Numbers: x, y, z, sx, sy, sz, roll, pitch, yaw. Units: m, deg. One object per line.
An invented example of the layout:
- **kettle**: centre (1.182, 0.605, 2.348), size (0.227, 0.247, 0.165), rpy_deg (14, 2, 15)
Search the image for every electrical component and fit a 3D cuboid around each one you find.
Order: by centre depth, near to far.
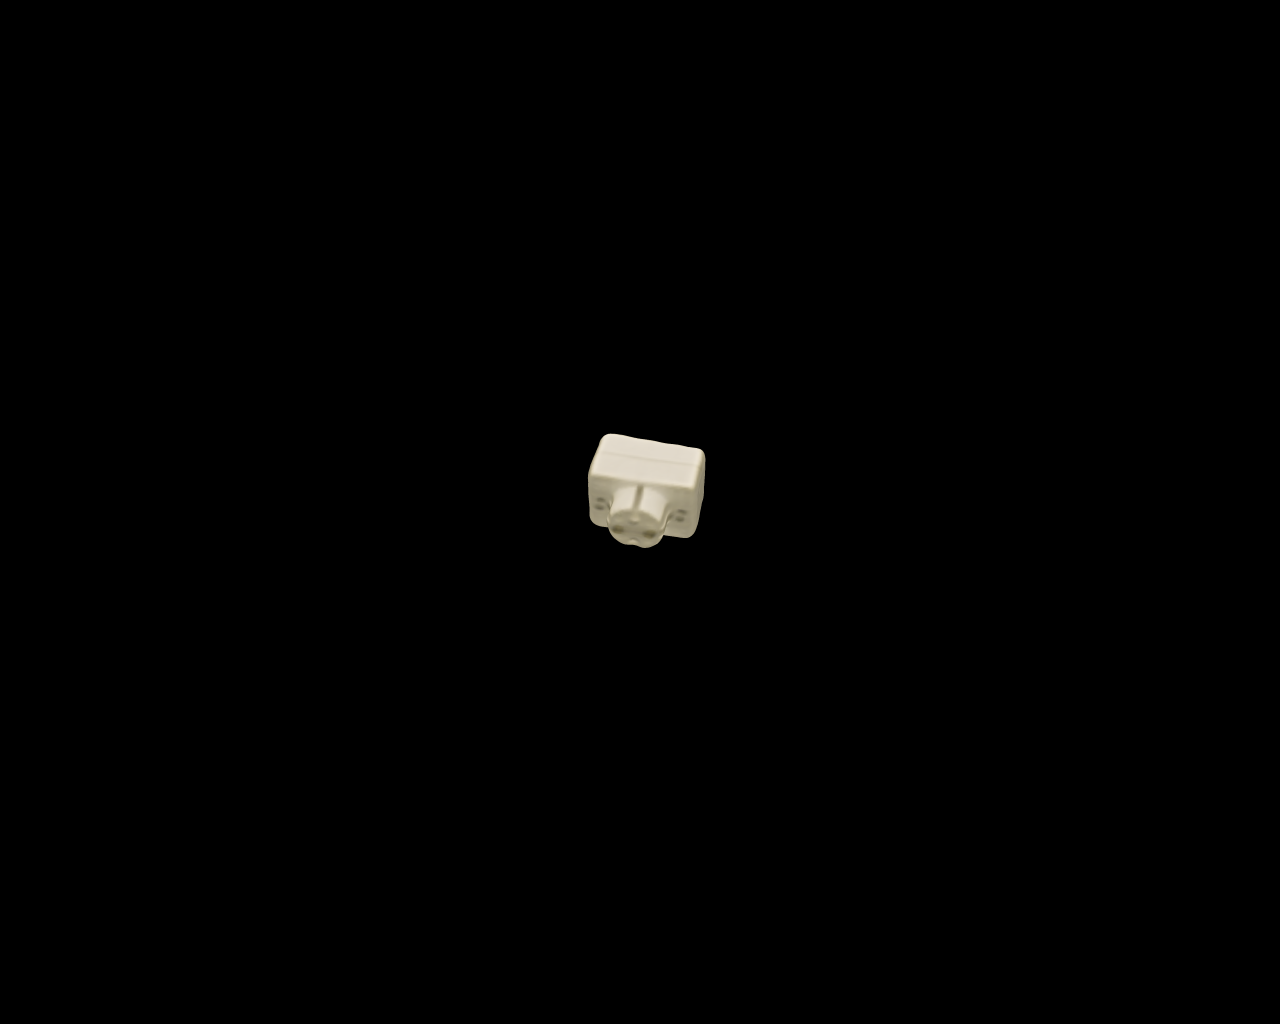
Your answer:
- **electrical component**: centre (0.001, -0.003, 0.650), size (0.066, 0.077, 0.047), rpy_deg (9, -43, 8)
